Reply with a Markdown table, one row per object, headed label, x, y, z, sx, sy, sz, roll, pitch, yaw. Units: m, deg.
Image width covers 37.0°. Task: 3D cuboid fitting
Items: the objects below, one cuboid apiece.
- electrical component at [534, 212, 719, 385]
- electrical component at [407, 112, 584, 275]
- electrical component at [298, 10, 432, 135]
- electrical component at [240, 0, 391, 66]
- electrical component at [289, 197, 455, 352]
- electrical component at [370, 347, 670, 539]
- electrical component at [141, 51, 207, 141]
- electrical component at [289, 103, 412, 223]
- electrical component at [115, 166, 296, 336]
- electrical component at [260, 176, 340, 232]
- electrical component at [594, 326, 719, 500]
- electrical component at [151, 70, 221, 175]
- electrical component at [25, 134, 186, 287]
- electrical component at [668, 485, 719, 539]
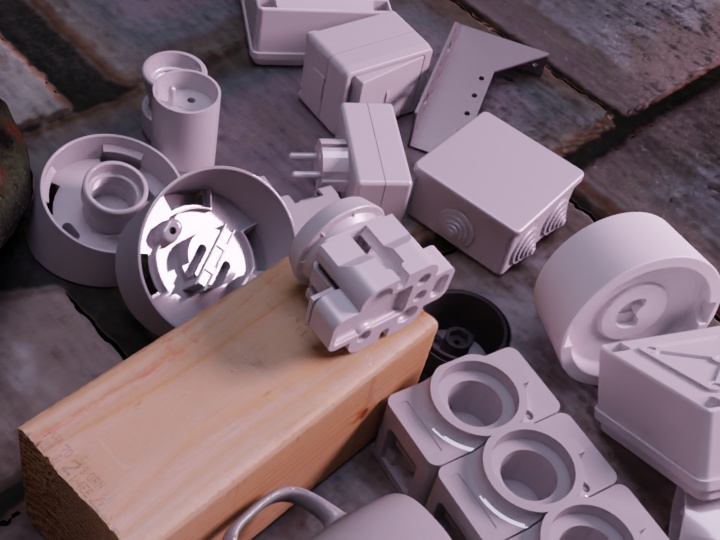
| label | x | y | z | sx | sy | sz | roll | pitch | yaw |
| --- | --- | --- | --- | --- | --- | --- | --- | --- | --- |
| electrical component | 0.160 | 0.013 | 0.669 | 0.108 | 0.108 | 0.060 | -7 | 44 | -18 |
| electrical component | 0.092 | -0.053 | 0.751 | 0.100 | 0.048 | 0.100 | 36 | 51 | 20 |
| electrical component | 0.011 | -0.148 | 0.810 | 0.096 | 0.061 | 0.061 | -22 | 56 | -29 |
| electrical component | -0.038 | -0.218 | 0.867 | 0.109 | 0.056 | 0.108 | -2 | 49 | -13 |
| electrical component | 0.000 | 0.000 | 0.553 | 0.078 | 0.058 | 0.057 | -25 | 62 | -30 |
| electrical component | 0.085 | 0.122 | 0.581 | 0.089 | 0.061 | 0.150 | -19 | 55 | -27 |
| electrical component | -0.131 | -0.119 | 0.758 | 0.045 | 0.055 | 0.045 | 6 | 47 | -7 |
| electrical component | -0.011 | -0.072 | 0.747 | 0.076 | 0.047 | 0.083 | -1 | 48 | -12 |
| electrical component | -0.092 | -0.006 | 0.636 | 0.099 | 0.064 | 0.099 | 11 | 71 | -35 |
| electrical component | -0.037 | -0.023 | 0.701 | 0.064 | 0.042 | 0.081 | -18 | 55 | -30 |
| electrical component | 0.210 | 0.077 | 0.621 | 0.109 | 0.056 | 0.109 | -7 | 17 | -18 |
| electrical component | -0.117 | -0.088 | 0.715 | 0.043 | 0.081 | 0.043 | 6 | 48 | -7 |
| electrical component | -0.161 | -0.037 | 0.687 | 0.099 | 0.064 | 0.099 | 10 | 56 | -16 |
| electrical component | 0.210 | 0.159 | 0.585 | 0.077 | 0.043 | 0.079 | 10 | 60 | 9 |
